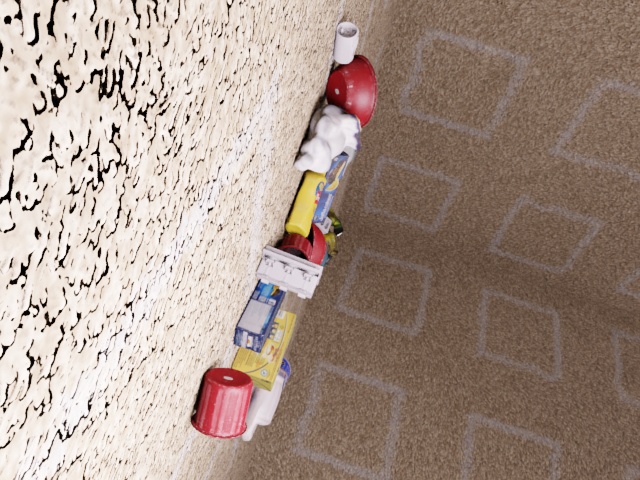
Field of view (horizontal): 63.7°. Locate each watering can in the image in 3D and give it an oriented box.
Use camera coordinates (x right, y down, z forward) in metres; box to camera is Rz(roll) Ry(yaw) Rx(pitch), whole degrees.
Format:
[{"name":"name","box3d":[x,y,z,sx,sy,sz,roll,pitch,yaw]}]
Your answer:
[{"name":"watering can","box3d":[-0.168,0.437,1.416,0.342,0.104,0.228,100,8,-70]}]

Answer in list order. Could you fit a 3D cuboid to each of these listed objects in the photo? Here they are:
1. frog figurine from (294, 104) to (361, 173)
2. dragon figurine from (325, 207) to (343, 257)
[{"name":"frog figurine","box3d":[0.001,-0.205,1.083,0.161,0.123,0.136,-34,175,-15]},{"name":"dragon figurine","box3d":[0.005,-0.090,1.794,0.246,0.122,0.405,-118,-142,-70]}]
